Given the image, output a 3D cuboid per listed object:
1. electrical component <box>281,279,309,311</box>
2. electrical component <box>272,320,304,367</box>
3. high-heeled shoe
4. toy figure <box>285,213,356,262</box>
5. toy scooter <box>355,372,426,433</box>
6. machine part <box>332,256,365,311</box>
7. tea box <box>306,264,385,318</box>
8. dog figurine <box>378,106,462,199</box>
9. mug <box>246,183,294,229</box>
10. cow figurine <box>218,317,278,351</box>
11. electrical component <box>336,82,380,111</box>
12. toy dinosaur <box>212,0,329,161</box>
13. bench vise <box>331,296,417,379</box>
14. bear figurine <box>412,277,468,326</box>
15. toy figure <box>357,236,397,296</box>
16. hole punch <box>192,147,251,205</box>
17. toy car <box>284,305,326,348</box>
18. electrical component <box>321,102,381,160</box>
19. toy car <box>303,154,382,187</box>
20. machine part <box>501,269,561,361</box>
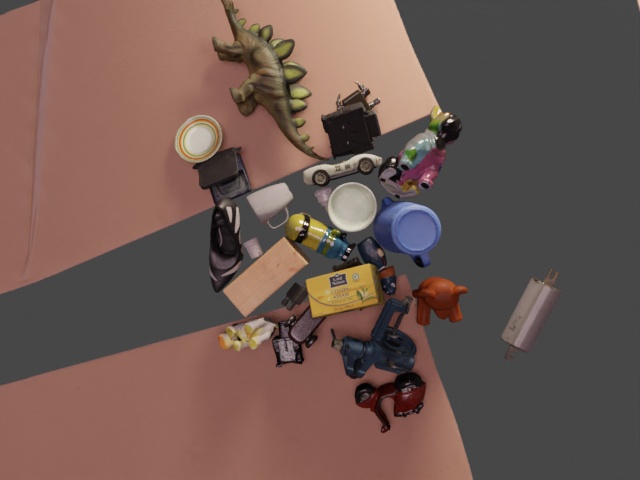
[{"bbox_3d":[-0.059,0.136,1.376,0.021,0.063,0.094,40,85,-29],"label":"electrical component"},{"bbox_3d":[-0.086,0.265,1.391,0.075,0.048,0.119,-11,91,7],"label":"electrical component"},{"bbox_3d":[-0.247,0.019,1.349,0.086,0.145,0.248,10,92,7],"label":"high-heeled shoe"},{"bbox_3d":[-0.001,-0.007,1.346,0.180,0.089,0.082,29,90,4],"label":"toy figure"},{"bbox_3d":[0.186,0.415,1.355,0.184,0.075,0.135,-15,96,7],"label":"toy scooter"},{"bbox_3d":[0.094,0.110,1.347,0.084,0.039,0.138,-26,107,12],"label":"machine part"},{"bbox_3d":[0.060,0.123,1.285,0.170,0.068,0.098,-17,77,20],"label":"tea box"},{"bbox_3d":[0.252,-0.218,1.304,0.108,0.191,0.219,39,67,-14],"label":"dog figurine"},{"bbox_3d":[-0.116,-0.089,1.362,0.107,0.081,0.109,-32,84,-2],"label":"mug"},{"bbox_3d":[-0.188,0.237,1.379,0.167,0.098,0.068,-18,93,43],"label":"cow figurine"},{"bbox_3d":[0.089,-0.344,1.344,0.102,0.045,0.078,-39,117,10],"label":"electrical component"},{"bbox_3d":[-0.128,-0.392,1.338,0.199,0.105,0.471,-22,95,4],"label":"toy dinosaur"},{"bbox_3d":[0.150,0.232,1.317,0.224,0.129,0.240,21,113,-2],"label":"bench vise"},{"bbox_3d":[0.287,0.150,1.269,0.120,0.196,0.131,-8,93,4],"label":"bear figurine"},{"bbox_3d":[0.150,0.065,1.347,0.058,0.064,0.154,-31,89,-11],"label":"toy figure"},{"bbox_3d":[-0.244,-0.163,1.376,0.142,0.092,0.116,-23,51,10],"label":"hole punch"},{"bbox_3d":[-0.004,0.179,1.363,0.089,0.053,0.202,39,76,5],"label":"toy car"},{"bbox_3d":[0.080,-0.270,1.321,0.134,0.058,0.114,-17,118,9],"label":"electrical component"},{"bbox_3d":[0.056,-0.175,1.339,0.202,0.073,0.056,-15,92,7],"label":"toy car"},{"bbox_3d":[0.511,0.182,1.304,0.079,0.079,0.243,27,96,4],"label":"machine part"}]
